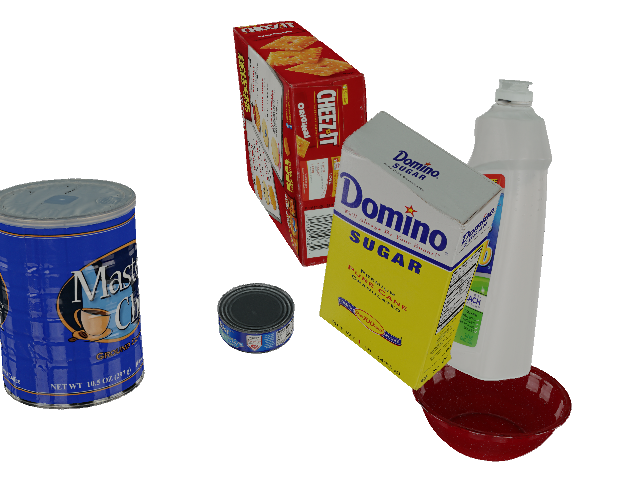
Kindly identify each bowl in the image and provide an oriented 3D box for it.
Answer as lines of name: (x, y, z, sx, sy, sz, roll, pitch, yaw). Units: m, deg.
bowl: (0.173, 0.178, 1.097, 0.162, 0.055, 0.162, 3, 23, -1)

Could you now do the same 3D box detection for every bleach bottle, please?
bleach bottle: (0.149, -0.013, 0.921, 0.068, 0.251, 0.103, -3, 15, -28)

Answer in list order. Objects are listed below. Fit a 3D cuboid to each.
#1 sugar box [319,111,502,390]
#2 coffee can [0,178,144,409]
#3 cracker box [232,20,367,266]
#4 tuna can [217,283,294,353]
sugar box: (0.051, 0.012, 0.679, 0.093, 0.176, 0.048, 36, 58, 23)
coffee can: (-0.182, 0.036, 0.770, 0.103, 0.140, 0.103, 0, 18, 0)
cracker box: (-0.018, -0.096, 0.969, 0.072, 0.164, 0.214, -10, 25, -13)
tuna can: (-0.072, 0.087, 1.191, 0.086, 0.034, 0.086, 1, 36, -1)
